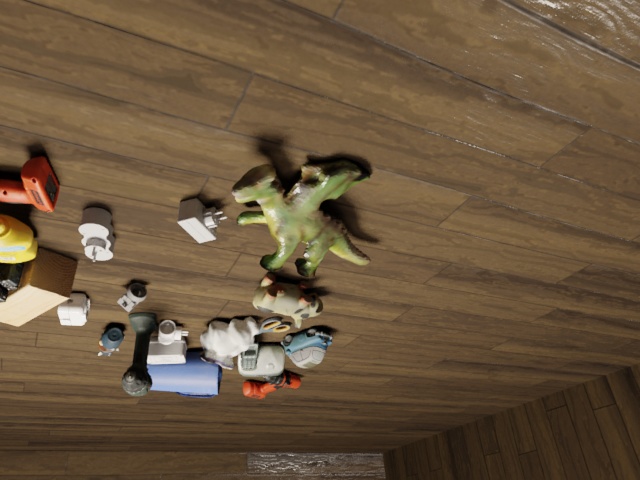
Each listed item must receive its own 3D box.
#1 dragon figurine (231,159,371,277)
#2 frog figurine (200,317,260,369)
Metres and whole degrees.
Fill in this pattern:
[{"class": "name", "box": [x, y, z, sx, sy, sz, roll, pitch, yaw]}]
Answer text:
[{"class": "dragon figurine", "box": [0.003, -0.048, 0.962, 0.409, 0.125, 0.238, 9, 138, -38]}, {"class": "frog figurine", "box": [-0.253, 0.268, 1.448, 0.136, 0.124, 0.159, 37, 91, -20]}]
